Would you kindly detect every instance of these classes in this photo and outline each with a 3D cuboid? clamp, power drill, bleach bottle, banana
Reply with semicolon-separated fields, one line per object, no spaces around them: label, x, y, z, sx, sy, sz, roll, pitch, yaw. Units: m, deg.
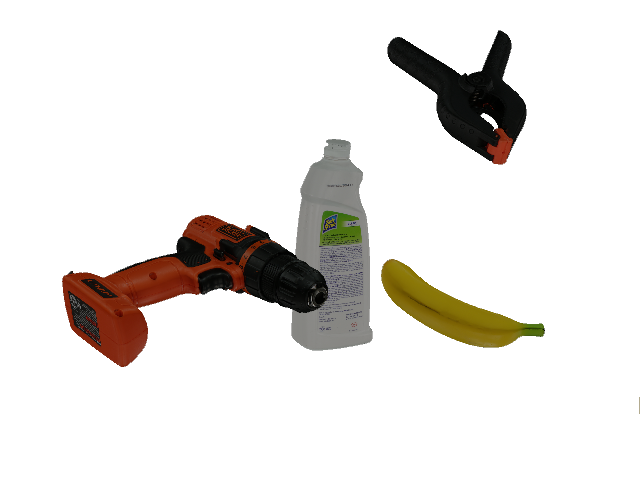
clamp;0.126;-0.135;0.962;0.120;0.039;0.171;-4;44;-2
power drill;-0.111;0.043;0.920;0.187;0.057;0.185;-21;29;-35
bleach bottle;0.020;0.003;1.288;0.102;0.251;0.068;-6;19;-30
banana;0.116;0.063;1.029;0.069;0.037;0.198;0;19;-46
